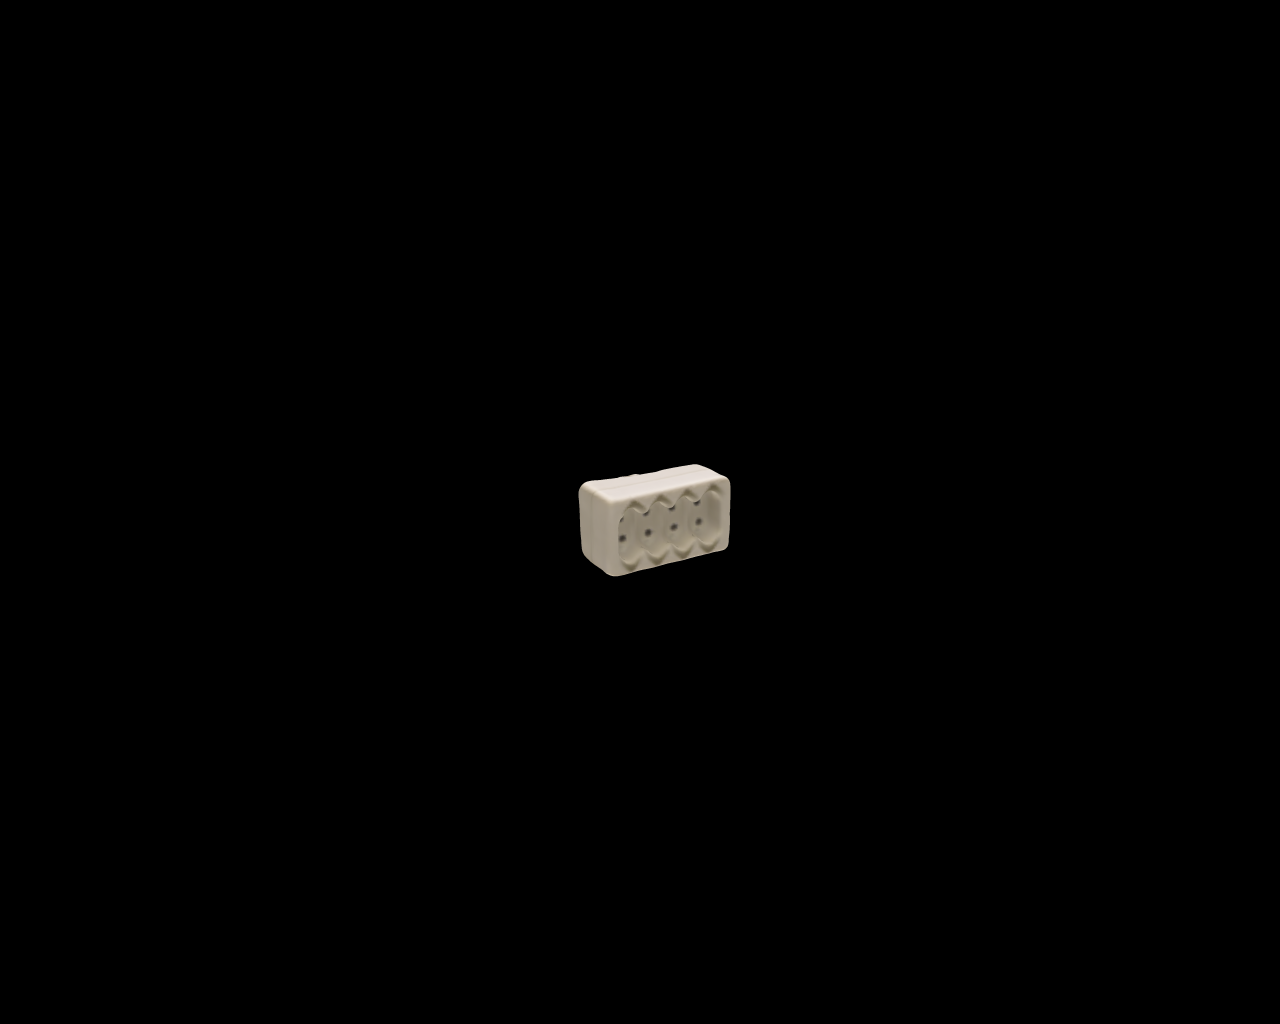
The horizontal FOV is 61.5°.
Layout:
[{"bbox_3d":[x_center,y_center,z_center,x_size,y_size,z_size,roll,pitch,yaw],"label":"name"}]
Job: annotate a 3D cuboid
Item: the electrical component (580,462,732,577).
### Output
[{"bbox_3d":[0.001,-0.003,0.650,0.083,0.047,0.076,-11,23,-27],"label":"electrical component"}]
